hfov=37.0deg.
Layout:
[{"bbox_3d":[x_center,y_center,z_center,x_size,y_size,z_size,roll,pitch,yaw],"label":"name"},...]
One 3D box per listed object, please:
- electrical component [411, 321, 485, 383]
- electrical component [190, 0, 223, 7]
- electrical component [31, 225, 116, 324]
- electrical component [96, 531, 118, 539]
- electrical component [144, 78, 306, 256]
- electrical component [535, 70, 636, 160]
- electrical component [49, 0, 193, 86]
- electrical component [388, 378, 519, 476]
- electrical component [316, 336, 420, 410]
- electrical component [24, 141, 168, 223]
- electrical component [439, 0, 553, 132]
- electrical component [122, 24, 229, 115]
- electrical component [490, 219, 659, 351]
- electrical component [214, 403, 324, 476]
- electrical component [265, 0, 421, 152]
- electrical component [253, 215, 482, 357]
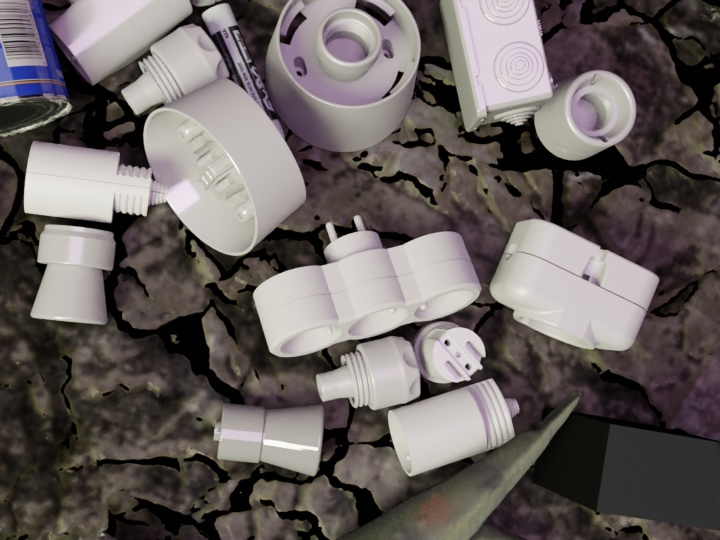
[{"bbox_3d":[0.057,0.053,0.688,0.040,0.046,0.040,0,88,-12],"label":"electrical component"},{"bbox_3d":[-0.081,-0.188,0.673,0.061,0.035,0.035,-21,93,-13],"label":"electrical component"},{"bbox_3d":[-0.171,0.003,0.643,0.045,0.045,0.055,6,87,-11],"label":"electrical component"},{"bbox_3d":[-0.154,0.246,0.631,0.089,0.062,0.150,32,82,-9],"label":"electrical component"},{"bbox_3d":[-0.080,-0.062,0.639,0.064,0.099,0.099,-37,96,-16],"label":"electrical component"},{"bbox_3d":[0.150,-0.103,0.711,0.055,0.047,0.055,0,88,-12],"label":"electrical component"},{"bbox_3d":[-0.156,-0.166,0.652,0.077,0.043,0.079,-39,96,-10],"label":"electrical component"},{"bbox_3d":[0.063,0.099,0.689,0.081,0.043,0.043,-16,92,-12],"label":"electrical component"},{"bbox_3d":[0.004,0.067,0.678,0.062,0.043,0.043,-12,91,-11],"label":"electrical component"},{"bbox_3d":[-0.157,-0.051,0.648,0.081,0.043,0.043,7,87,-12],"label":"electrical component"},{"bbox_3d":[0.084,-0.138,0.674,0.048,0.099,0.099,-12,91,1],"label":"electrical component"},{"bbox_3d":[-0.115,-0.119,0.659,0.062,0.043,0.043,-35,95,-10],"label":"electrical component"},{"bbox_3d":[0.137,0.014,0.702,0.095,0.054,0.059,25,84,-10],"label":"electrical component"},{"bbox_3d":[-0.057,0.102,0.666,0.065,0.044,0.044,7,87,-7],"label":"electrical component"},{"bbox_3d":[-0.010,-0.132,0.683,0.099,0.064,0.099,2,75,-8],"label":"electrical component"},{"bbox_3d":[0.000,0.000,0.676,0.138,0.052,0.073,-15,69,-12],"label":"electrical component"}]
